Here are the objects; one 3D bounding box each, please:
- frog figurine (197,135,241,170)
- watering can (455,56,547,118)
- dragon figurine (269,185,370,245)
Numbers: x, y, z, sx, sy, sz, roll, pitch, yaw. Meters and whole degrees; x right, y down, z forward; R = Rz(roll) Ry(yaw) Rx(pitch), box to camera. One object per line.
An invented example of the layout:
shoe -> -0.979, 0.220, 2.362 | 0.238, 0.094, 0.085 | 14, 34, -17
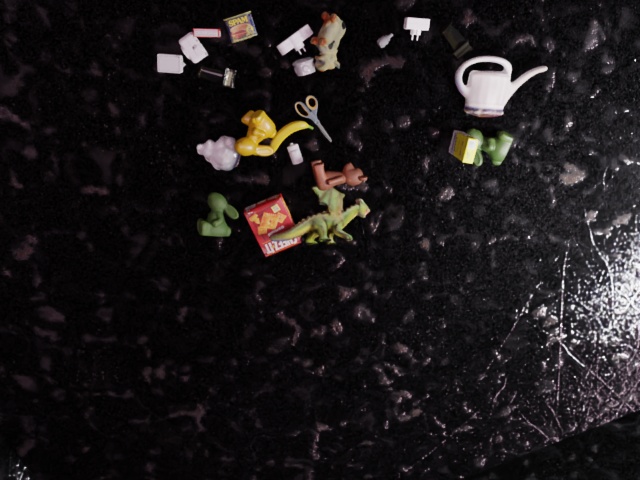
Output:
frog figurine -> -0.381, -0.333, 1.940 | 0.159, 0.126, 0.134 | 13, 129, -21
watering can -> 0.674, -0.573, 1.941 | 0.348, 0.106, 0.221 | 3, 111, -5
dragon figurine -> 0.006, -0.103, 2.055 | 0.410, 0.121, 0.245 | 2, 81, -12
